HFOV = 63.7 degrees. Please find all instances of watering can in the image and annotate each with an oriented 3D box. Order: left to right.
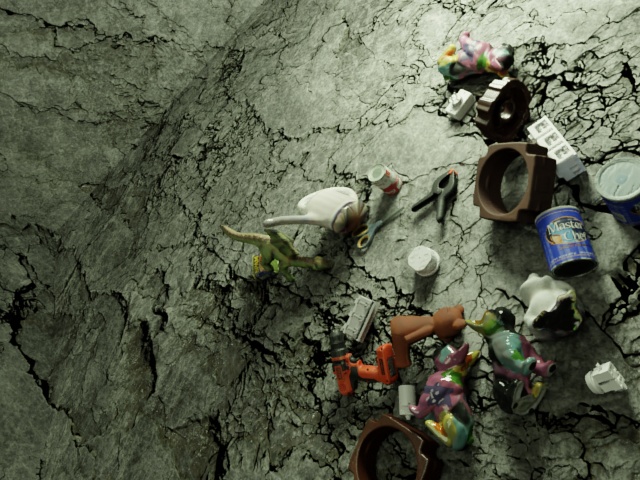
[{"bbox_3d":[0.005,-0.084,1.667,0.352,0.102,0.226,-30,41,-34],"label":"watering can"}]

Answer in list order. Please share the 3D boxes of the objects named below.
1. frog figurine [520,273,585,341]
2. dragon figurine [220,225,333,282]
[{"bbox_3d":[0.521,0.151,1.184,0.136,0.122,0.161,-60,7,10],"label":"frog figurine"},{"bbox_3d":[-0.151,0.013,1.716,0.124,0.410,0.238,-64,1,-27],"label":"dragon figurine"}]
